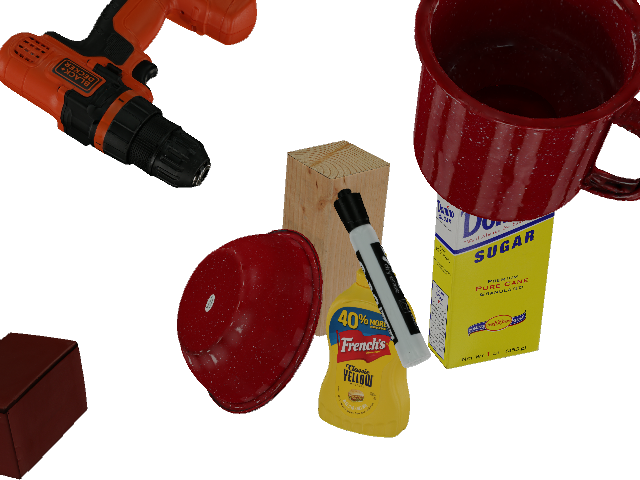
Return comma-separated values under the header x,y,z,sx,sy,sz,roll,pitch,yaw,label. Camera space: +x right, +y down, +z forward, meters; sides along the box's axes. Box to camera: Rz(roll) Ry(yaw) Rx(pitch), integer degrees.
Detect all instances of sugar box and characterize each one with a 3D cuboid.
x,y,z,sx,sy,sz,roll,pitch,yaw,label
0.143,0.018,0.895,0.093,0.176,0.048,-10,32,-17,sugar box

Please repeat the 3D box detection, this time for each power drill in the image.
x,y,z,sx,sy,sz,roll,pitch,yaw,label
-0.129,-0.141,0.838,0.184,0.187,0.057,33,-35,6,power drill

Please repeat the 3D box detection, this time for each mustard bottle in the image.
x,y,z,sx,sy,sz,roll,pitch,yaw,label
0.052,0.105,1.121,0.096,0.192,0.058,11,15,25,mustard bottle

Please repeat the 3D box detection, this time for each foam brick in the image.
x,y,z,sx,sy,sz,roll,pitch,yaw,label
-0.189,0.100,0.663,0.053,0.051,0.078,7,28,21,foam brick

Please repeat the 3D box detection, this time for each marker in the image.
x,y,z,sx,sy,sz,roll,pitch,yaw,label
0.037,0.021,0.673,0.020,0.121,0.020,-21,-17,-7,marker

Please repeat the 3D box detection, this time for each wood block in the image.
x,y,z,sx,sy,sz,roll,pitch,yaw,label
0.013,-0.003,1.278,0.090,0.206,0.090,-15,32,-34,wood block

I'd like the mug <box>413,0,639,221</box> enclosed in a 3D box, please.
x,y,z,sx,sy,sz,roll,pitch,yaw,label
0.093,-0.055,0.446,0.117,0.093,0.081,30,-26,16,mug

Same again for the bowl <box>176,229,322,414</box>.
x,y,z,sx,sy,sz,roll,pitch,yaw,label
-0.070,0.058,0.878,0.055,0.162,0.162,24,-14,-35,bowl
